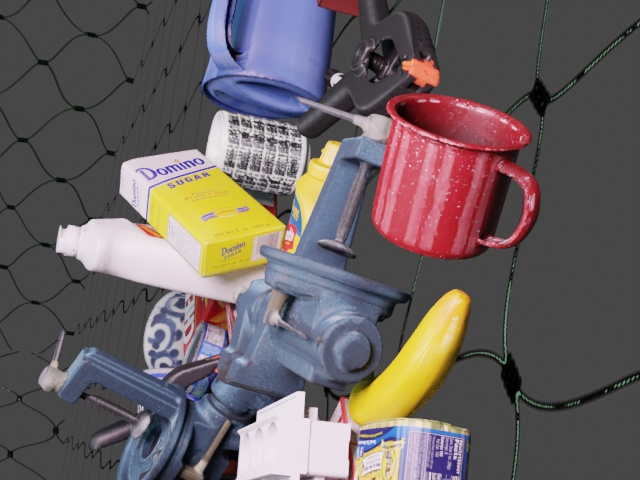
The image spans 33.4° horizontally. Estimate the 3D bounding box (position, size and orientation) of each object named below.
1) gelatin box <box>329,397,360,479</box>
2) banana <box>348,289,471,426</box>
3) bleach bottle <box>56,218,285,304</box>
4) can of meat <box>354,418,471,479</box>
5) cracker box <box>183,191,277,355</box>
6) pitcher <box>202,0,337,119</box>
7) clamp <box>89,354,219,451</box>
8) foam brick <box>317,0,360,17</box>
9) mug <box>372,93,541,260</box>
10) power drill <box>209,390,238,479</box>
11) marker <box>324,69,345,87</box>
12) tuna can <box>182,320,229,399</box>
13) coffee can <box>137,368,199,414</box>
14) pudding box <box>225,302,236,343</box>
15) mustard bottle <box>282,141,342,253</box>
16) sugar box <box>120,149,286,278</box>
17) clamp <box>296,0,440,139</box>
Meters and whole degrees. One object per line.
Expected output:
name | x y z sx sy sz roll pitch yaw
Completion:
gelatin box | 0.024 0.180 0.846 0.089 0.030 0.073 -100 24 -49
banana | 0.057 0.098 0.771 0.198 0.037 0.069 132 143 -61
bleach bottle | -0.138 0.021 1.080 0.103 0.250 0.068 -127 49 -68
can of meat | 0.057 0.164 0.702 0.102 0.057 0.084 147 132 -67
cracker box | -0.112 0.034 1.301 0.214 0.072 0.164 123 152 -54
pitcher | -0.045 -0.259 1.132 0.149 0.145 0.243 148 132 -72
clamp | -0.160 0.187 1.131 0.171 0.120 0.039 -60 19 -1
foam brick | 0.032 -0.264 1.027 0.078 0.051 0.053 117 157 -45
mug | 0.088 -0.035 0.678 0.117 0.093 0.081 30 121 34
power drill | -0.116 0.256 1.213 0.187 0.057 0.185 -103 29 -53
marker | 0.025 -0.150 1.040 0.121 0.020 0.020 -128 50 -68
tuna can | -0.135 0.138 1.227 0.086 0.033 0.086 -158 91 -79
coffee can | -0.188 0.244 1.379 0.103 0.102 0.140 138 138 -64
pudding box | -0.079 0.112 1.152 0.090 0.039 0.113 -108 12 -58
mustard bottle | -0.007 0.001 0.995 0.096 0.058 0.192 -99 23 -72
sugar box | -0.120 -0.032 1.065 0.176 0.093 0.048 42 132 40
clamp | 0.050 -0.163 0.923 0.210 0.036 0.164 17 88 67
